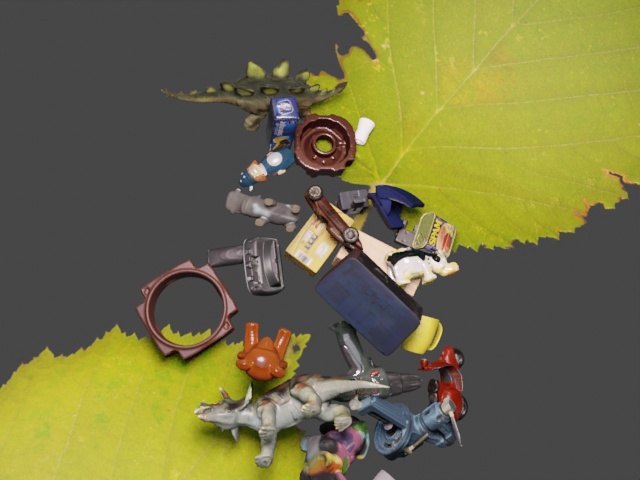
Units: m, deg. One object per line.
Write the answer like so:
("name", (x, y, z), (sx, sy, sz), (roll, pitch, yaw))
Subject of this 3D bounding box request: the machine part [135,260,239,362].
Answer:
("machine part", (-0.309, 0.164, 1.259), (0.201, 0.087, 0.201), (-32, 83, -12))

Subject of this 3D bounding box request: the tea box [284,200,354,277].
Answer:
("tea box", (-0.003, -0.004, 1.347), (0.098, 0.068, 0.169), (38, 74, 3))

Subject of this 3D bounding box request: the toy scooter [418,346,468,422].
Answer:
("toy scooter", (0.288, 0.341, 1.280), (0.135, 0.075, 0.184), (18, 67, -34))

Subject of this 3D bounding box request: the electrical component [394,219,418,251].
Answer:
("electrical component", (0.225, -0.004, 1.400), (0.063, 0.021, 0.094), (23, 76, -1))

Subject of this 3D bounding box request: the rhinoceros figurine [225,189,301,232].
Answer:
("rhinoceros figurine", (-0.138, -0.078, 1.331), (0.190, 0.112, 0.073), (13, 104, -17))

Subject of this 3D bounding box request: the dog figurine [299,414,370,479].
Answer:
("dog figurine", (0.039, 0.465, 1.161), (0.191, 0.219, 0.108), (-29, 85, -12))

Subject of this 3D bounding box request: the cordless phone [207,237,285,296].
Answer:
("cordless phone", (-0.184, 0.069, 1.312), (0.184, 0.088, 0.146), (-8, 78, 2))

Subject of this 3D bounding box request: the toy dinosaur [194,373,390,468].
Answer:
("toy dinosaur", (-0.059, 0.356, 1.179), (0.405, 0.192, 0.131), (-18, 119, -6))

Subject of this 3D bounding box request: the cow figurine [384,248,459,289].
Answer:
("cow figurine", (0.240, 0.058, 1.271), (0.167, 0.068, 0.098), (-11, 71, -11))

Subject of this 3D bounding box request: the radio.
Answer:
("radio", (0.115, 0.137, 1.214), (0.229, 0.073, 0.131), (43, 113, -1))

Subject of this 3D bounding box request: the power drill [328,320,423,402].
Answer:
("power drill", (0.115, 0.282, 1.294), (0.232, 0.086, 0.207), (-13, 85, -10))

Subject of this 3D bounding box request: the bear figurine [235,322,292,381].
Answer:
("bear figurine", (-0.127, 0.248, 1.205), (0.120, 0.195, 0.132), (11, 74, -1))

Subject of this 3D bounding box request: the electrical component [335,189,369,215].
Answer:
("electrical component", (0.083, -0.098, 1.355), (0.075, 0.119, 0.048), (-9, 76, -7))

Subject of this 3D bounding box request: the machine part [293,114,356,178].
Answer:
("machine part", (0.011, -0.248, 1.416), (0.179, 0.056, 0.179), (2, 75, -7))

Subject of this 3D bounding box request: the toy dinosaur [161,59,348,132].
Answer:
("toy dinosaur", (-0.150, -0.368, 1.353), (0.472, 0.198, 0.105), (-12, 75, -12))

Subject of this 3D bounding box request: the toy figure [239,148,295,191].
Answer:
("toy figure", (-0.141, -0.185, 1.383), (0.154, 0.057, 0.064), (-29, 44, -11))

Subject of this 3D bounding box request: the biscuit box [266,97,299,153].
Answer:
("biscuit box", (-0.096, -0.283, 1.334), (0.059, 0.202, 0.063), (-6, 79, -10))

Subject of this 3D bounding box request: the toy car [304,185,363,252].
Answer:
("toy car", (0.031, -0.045, 1.268), (0.053, 0.089, 0.202), (-35, 72, -9))

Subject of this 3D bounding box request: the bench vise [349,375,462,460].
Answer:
("bench vise", (0.178, 0.400, 1.192), (0.240, 0.223, 0.129), (33, 41, -18))

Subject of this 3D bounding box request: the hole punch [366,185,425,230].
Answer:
("hole punch", (0.191, -0.097, 1.345), (0.092, 0.142, 0.116), (-41, 76, 26))
